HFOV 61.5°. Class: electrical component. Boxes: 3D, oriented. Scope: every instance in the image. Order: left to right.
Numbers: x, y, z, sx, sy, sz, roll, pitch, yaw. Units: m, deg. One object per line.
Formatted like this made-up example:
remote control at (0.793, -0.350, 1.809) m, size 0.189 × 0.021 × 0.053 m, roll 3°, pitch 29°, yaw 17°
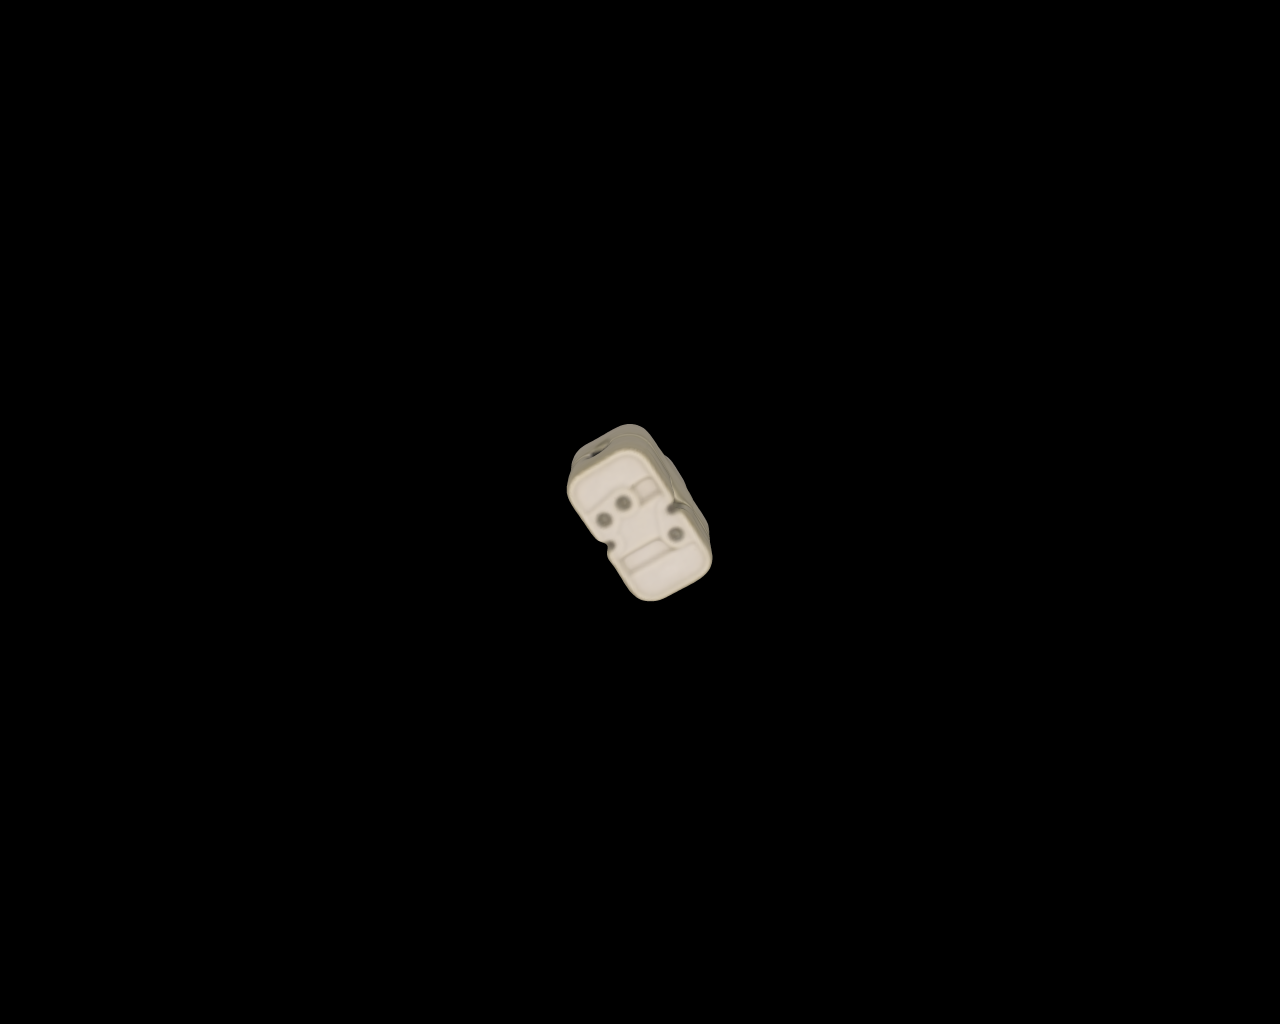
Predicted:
electrical component at (0.001, -0.003, 0.650) m, size 0.053 × 0.095 × 0.059 m, roll -30°, pitch 20°, yaw 12°
